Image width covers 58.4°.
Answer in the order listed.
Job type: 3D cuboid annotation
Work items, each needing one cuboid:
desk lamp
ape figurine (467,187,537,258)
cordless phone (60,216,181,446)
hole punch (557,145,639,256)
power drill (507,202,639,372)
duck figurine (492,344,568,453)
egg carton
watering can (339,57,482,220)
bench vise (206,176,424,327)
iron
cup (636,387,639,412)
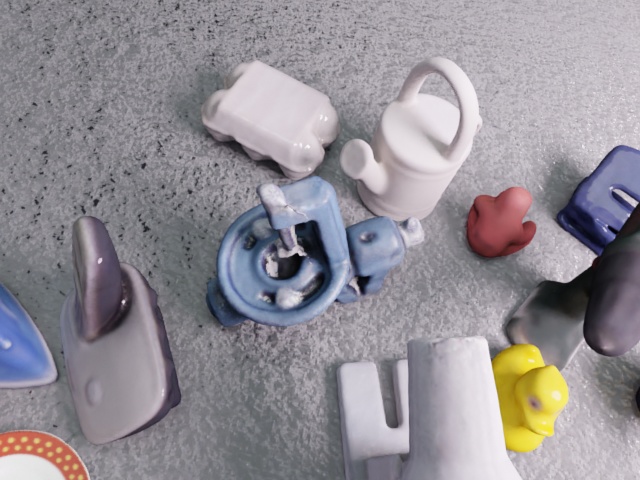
[{"bbox_3d":[0.082,0.168,0.443,0.118,0.213,0.203,-1,63,-11],"label":"desk lamp"},{"bbox_3d":[0.206,-0.026,0.637,0.076,0.092,0.077,-34,73,-24],"label":"ape figurine"},{"bbox_3d":[-0.170,0.075,0.459,0.094,0.185,0.147,-18,67,-19],"label":"cordless phone"},{"bbox_3d":[0.356,-0.039,0.674,0.108,0.091,0.101,40,63,11],"label":"hole punch"},{"bbox_3d":[0.267,0.051,0.542,0.075,0.208,0.230,41,63,12],"label":"power drill"},{"bbox_3d":[0.205,0.146,0.551,0.077,0.086,0.104,15,61,-3],"label":"duck figurine"},{"bbox_3d":[-0.055,-0.138,0.658,0.150,0.069,0.107,27,61,4],"label":"egg carton"},{"bbox_3d":[0.102,-0.101,0.598,0.101,0.194,0.173,38,62,10],"label":"watering can"},{"bbox_3d":[-0.002,-0.007,0.514,0.208,0.219,0.121,-31,72,-23],"label":"bench vise"},{"bbox_3d":[-0.342,0.037,0.470,0.258,0.141,0.119,26,61,3],"label":"iron"},{"bbox_3d":[0.361,0.168,0.565,0.091,0.095,0.118,24,61,2],"label":"cup"}]
